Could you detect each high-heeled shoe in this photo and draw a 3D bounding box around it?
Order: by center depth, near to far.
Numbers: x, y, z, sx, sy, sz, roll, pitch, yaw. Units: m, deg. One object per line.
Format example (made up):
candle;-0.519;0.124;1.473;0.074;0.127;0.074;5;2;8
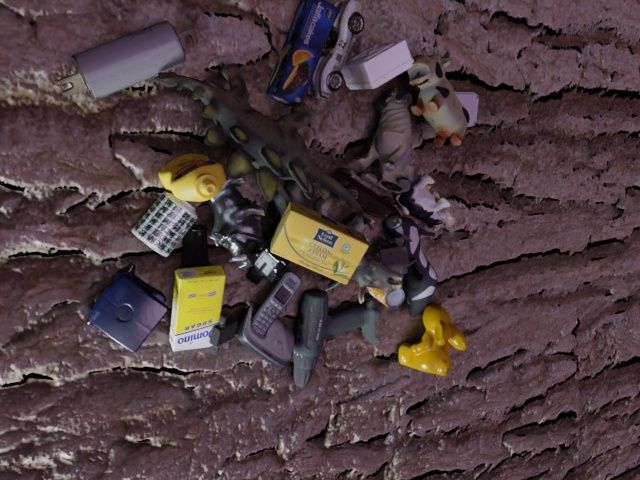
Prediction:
high-heeled shoe;0.204;0.069;1.289;0.145;0.086;0.248;5;99;-26

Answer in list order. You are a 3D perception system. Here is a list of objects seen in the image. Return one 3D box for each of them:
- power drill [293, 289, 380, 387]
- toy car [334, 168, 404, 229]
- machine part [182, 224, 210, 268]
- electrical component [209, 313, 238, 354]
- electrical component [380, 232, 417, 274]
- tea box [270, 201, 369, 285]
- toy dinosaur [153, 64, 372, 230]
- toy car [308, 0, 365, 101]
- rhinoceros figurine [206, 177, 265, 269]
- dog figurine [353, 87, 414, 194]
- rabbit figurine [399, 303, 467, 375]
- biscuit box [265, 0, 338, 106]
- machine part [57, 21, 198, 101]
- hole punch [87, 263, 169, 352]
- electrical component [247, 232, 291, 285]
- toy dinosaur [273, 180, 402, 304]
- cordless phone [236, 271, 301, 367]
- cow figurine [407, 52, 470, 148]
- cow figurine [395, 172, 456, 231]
power drill;0.034;0.221;1.253;0.207;0.086;0.231;-4;105;-19
toy car;0.106;-0.086;1.181;0.202;0.089;0.053;29;112;-33
machine part;-0.243;0.033;1.066;0.084;0.039;0.138;-7;111;-17
electrical component;-0.195;0.187;1.095;0.063;0.021;0.094;-22;131;-56
electrical component;0.178;0.034;1.231;0.078;0.045;0.102;-12;113;15
tea box;-0.002;0.005;1.050;0.169;0.068;0.098;23;109;-12
toy dinosaur;-0.083;-0.167;0.981;0.471;0.105;0.198;26;49;-24
toy car;0.026;-0.372;1.058;0.056;0.074;0.201;18;97;-35
rhinoceros figurine;-0.165;-0.038;1.034;0.112;0.073;0.190;-24;95;-20
dog figurine;0.171;-0.216;1.179;0.190;0.121;0.172;-68;157;-14
rabbit figurine;0.287;0.247;1.361;0.122;0.162;0.173;15;81;-19
biscuit box;-0.036;-0.362;1.036;0.063;0.059;0.202;18;96;-31
machine part;-0.317;-0.301;0.898;0.243;0.079;0.079;-29;117;-16
hole punch;-0.358;0.133;1.009;0.115;0.092;0.142;38;90;-28
electrical component;-0.107;0.047;1.115;0.075;0.119;0.048;41;46;4
toy dinosaur;-0.005;-0.005;1.139;0.404;0.131;0.192;28;90;-25
cordless phone;-0.086;0.167;1.166;0.146;0.089;0.184;42;80;-30
cow figurine;0.250;-0.304;1.129;0.194;0.086;0.127;48;59;-27
cow figurine;0.253;-0.074;1.274;0.098;0.068;0.167;-43;117;-3
